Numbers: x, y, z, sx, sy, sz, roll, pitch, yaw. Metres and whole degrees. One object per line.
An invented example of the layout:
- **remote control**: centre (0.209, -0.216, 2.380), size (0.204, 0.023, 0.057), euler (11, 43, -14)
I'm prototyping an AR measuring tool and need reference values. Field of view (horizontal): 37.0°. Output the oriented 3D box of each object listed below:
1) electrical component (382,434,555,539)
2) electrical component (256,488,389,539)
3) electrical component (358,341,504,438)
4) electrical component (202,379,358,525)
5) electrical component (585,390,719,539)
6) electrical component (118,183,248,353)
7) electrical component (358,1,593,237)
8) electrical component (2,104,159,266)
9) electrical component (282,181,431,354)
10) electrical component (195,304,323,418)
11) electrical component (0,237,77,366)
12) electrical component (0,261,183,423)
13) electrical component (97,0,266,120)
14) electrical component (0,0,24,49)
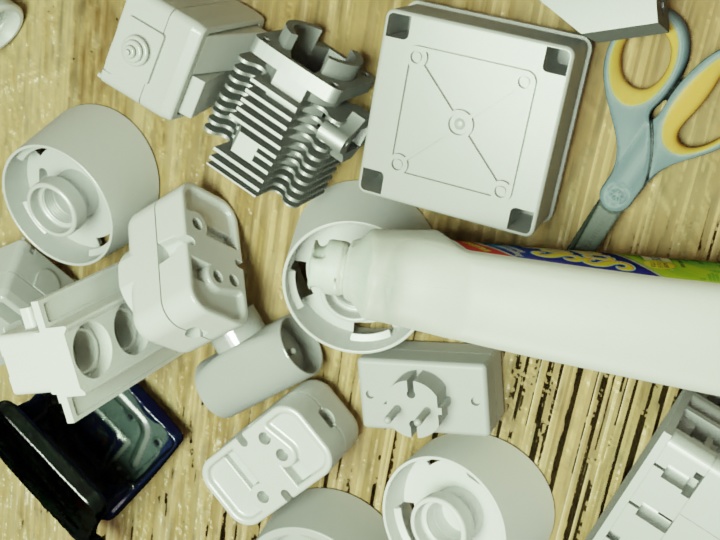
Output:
- **electrical component**: centre (0.067, 0.155, 0.692), size (0.099, 0.064, 0.099), euler (9, 105, 34)
- **electrical component**: centre (-0.029, 0.212, 0.737), size (0.108, 0.060, 0.108), euler (7, 109, 21)
- **electrical component**: centre (0.038, 0.078, 0.659), size (0.083, 0.076, 0.047), euler (1, 107, 22)
- **electrical component**: centre (-0.051, 0.119, 0.718), size (0.095, 0.059, 0.053), euler (-39, 89, 28)
- **electrical component**: centre (0.164, 0.160, 0.613), size (0.060, 0.105, 0.186), euler (32, 116, 16)
- **electrical component**: centre (-0.114, 0.001, 0.690), size (0.059, 0.054, 0.095), euler (-27, 56, 27)
- **electrical component**: centre (0.064, -0.087, 0.607), size (0.109, 0.056, 0.108), euler (17, 112, 17)
- **electrical component**: centre (-0.190, -0.055, 0.732), size (0.099, 0.064, 0.099), euler (14, 125, 21)
- **electrical component**: centre (0.000, 0.000, 0.671), size (0.099, 0.064, 0.099), euler (5, 116, 9)
- **electrical component**: centre (-0.077, 0.049, 0.715), size (0.077, 0.044, 0.079), euler (-29, 94, 27)
- **electrical component**: centre (-0.258, 0.030, 0.761), size (0.096, 0.061, 0.061), euler (-19, 135, 26)
- **electrical component**: centre (-0.173, 0.041, 0.709), size (0.063, 0.121, 0.078), euler (-7, 103, 27)
- **electrical component**: centre (-0.105, -0.130, 0.641), size (0.061, 0.096, 0.061), euler (32, 116, 10)
- **electrical component**: centre (-0.264, -0.182, 0.722), size (0.065, 0.044, 0.044), euler (47, 117, 8)
